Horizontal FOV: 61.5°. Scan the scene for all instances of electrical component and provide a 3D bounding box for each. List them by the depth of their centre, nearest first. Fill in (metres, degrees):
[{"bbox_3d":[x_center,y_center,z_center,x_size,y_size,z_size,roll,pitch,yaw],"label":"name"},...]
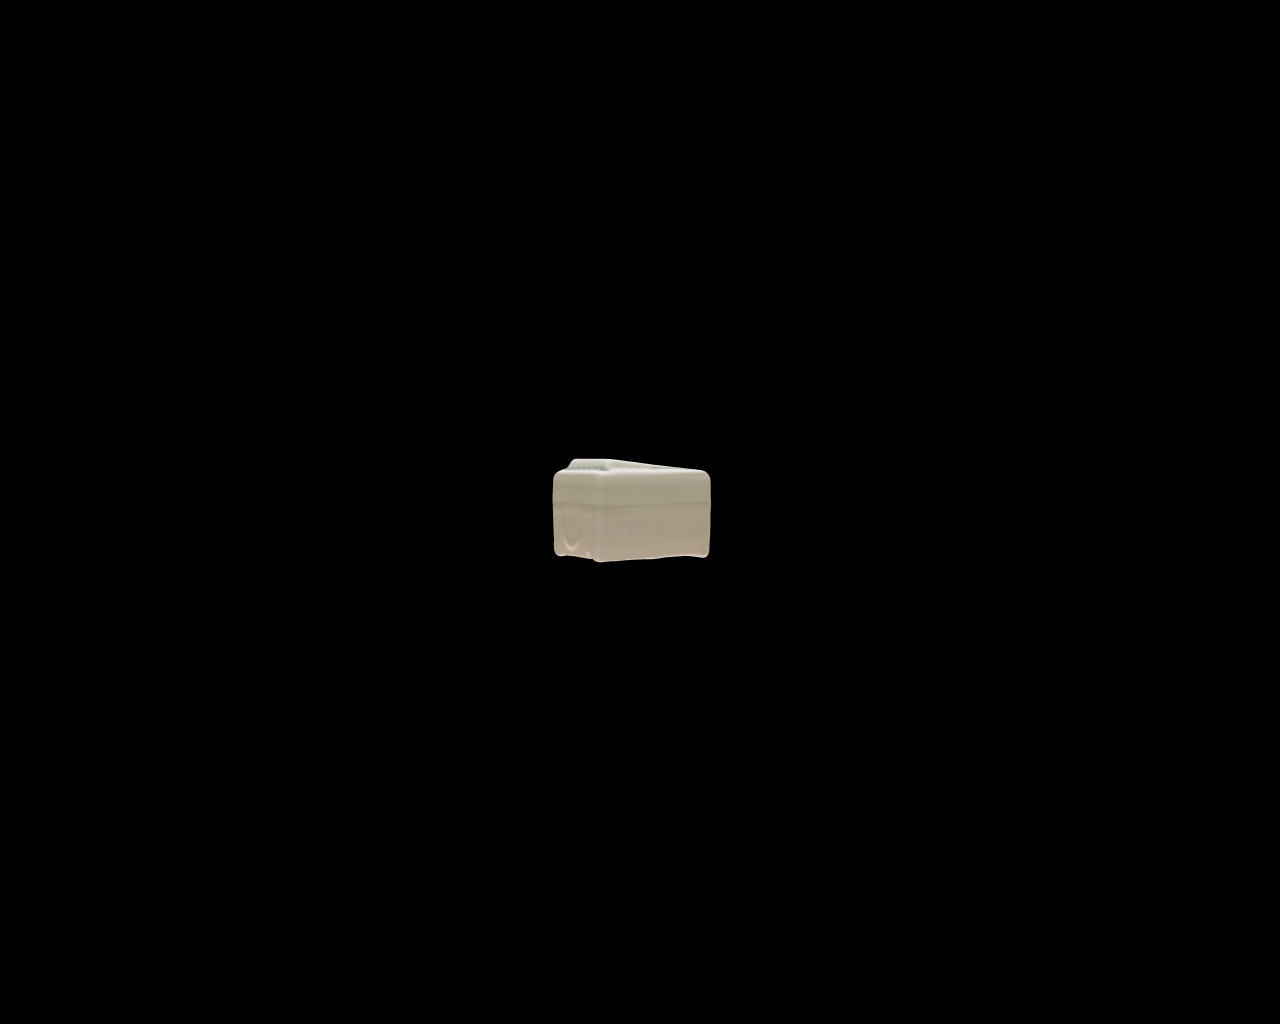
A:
[{"bbox_3d":[0.001,-0.003,0.650,0.096,0.061,0.061,-2,4,-31],"label":"electrical component"}]
